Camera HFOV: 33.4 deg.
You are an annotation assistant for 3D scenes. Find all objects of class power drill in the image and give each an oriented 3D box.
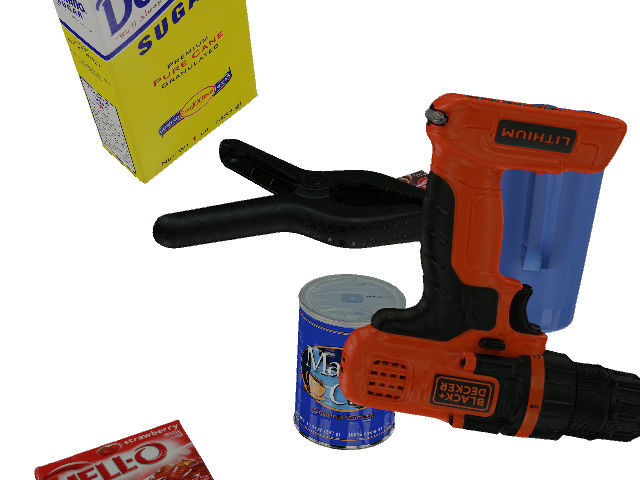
[{"bbox_3d":[0.113,0.019,0.594,0.184,0.188,0.057,9,9,-5],"label":"power drill"}]

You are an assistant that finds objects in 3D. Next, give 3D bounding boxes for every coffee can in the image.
[{"bbox_3d":[0.027,0.117,1.042,0.103,0.140,0.103,2,24,-1],"label":"coffee can"}]

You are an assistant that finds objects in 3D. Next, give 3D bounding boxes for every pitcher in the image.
[{"bbox_3d":[0.236,-0.024,1.165,0.149,0.243,0.145,-7,19,-35],"label":"pitcher"}]

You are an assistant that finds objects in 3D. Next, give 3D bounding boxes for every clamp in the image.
[{"bbox_3d":[-0.008,-0.034,0.821,0.210,0.036,0.164,4,30,6],"label":"clamp"}]

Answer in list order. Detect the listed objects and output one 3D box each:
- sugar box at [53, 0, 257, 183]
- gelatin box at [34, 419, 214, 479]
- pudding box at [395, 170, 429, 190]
[{"bbox_3d":[-0.084,-0.113,0.556,0.048,0.093,0.176,41,-20,19],"label":"sugar box"},{"bbox_3d":[-0.107,0.142,0.594,0.089,0.030,0.073,-16,28,-20],"label":"gelatin box"},{"bbox_3d":[0.136,-0.060,1.578,0.113,0.039,0.090,-21,35,-28],"label":"pudding box"}]
